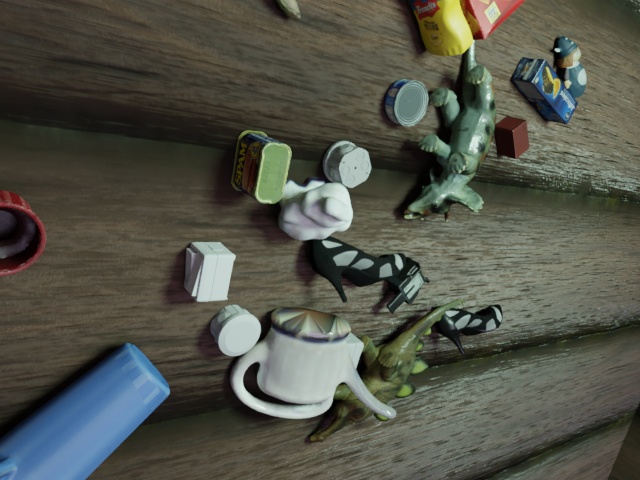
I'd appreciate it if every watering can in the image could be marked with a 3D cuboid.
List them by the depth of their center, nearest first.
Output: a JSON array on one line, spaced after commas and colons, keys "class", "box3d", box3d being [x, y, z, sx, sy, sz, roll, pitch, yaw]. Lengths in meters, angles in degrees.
[{"class": "watering can", "box3d": [0.006, 0.246, 0.996, 0.347, 0.105, 0.222, 9, 104, -14]}]

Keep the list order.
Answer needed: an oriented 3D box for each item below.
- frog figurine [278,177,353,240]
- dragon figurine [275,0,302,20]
[{"class": "frog figurine", "box3d": [0.003, -0.044, 0.870, 0.137, 0.161, 0.122, 14, 102, -39]}, {"class": "dragon figurine", "box3d": [-0.104, -0.406, 0.595, 0.406, 0.245, 0.122, 29, 87, -38]}]
